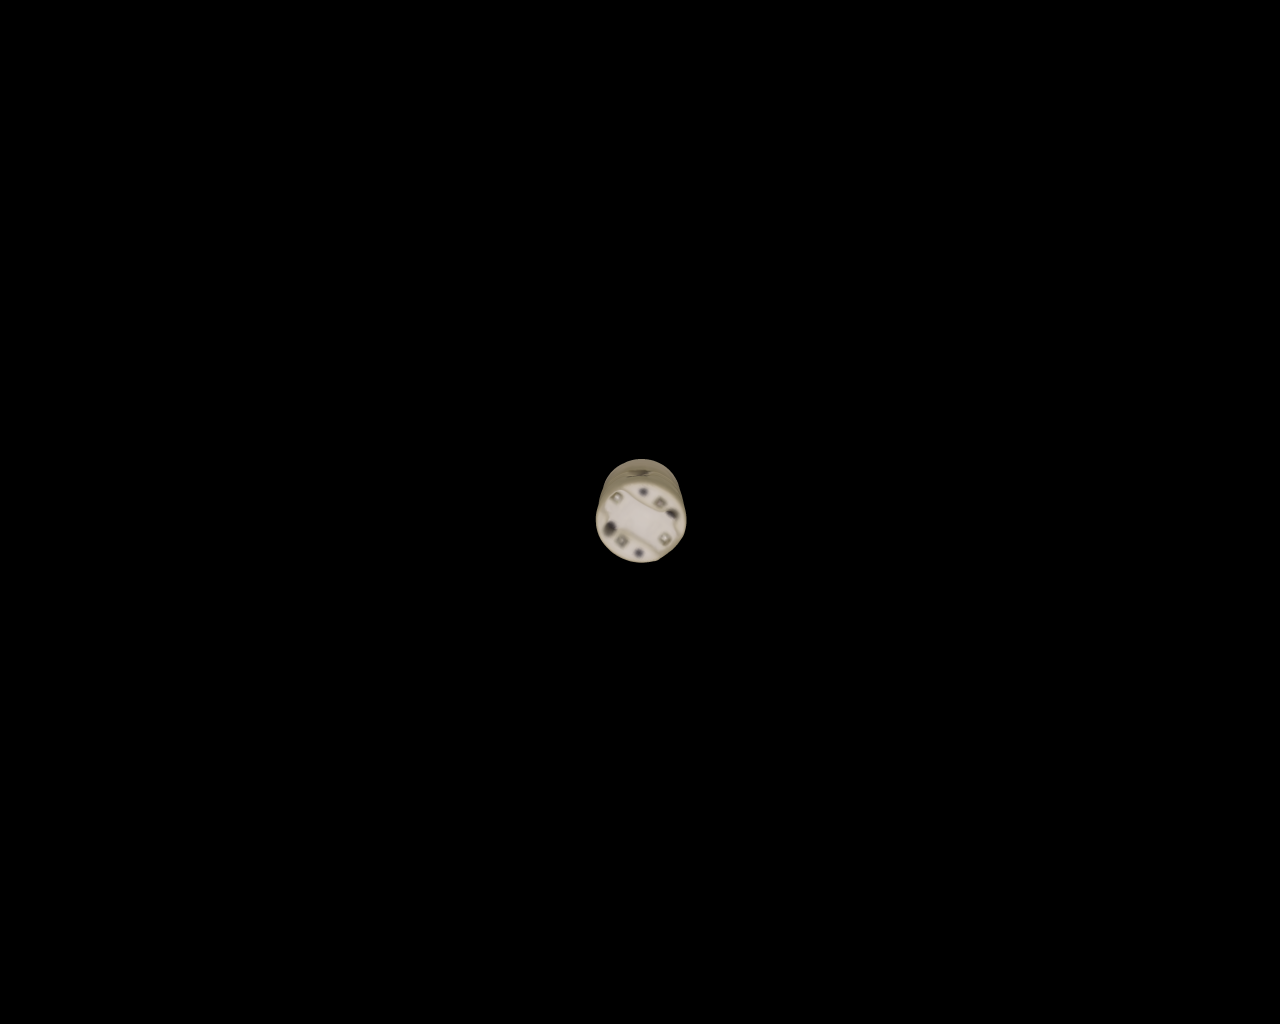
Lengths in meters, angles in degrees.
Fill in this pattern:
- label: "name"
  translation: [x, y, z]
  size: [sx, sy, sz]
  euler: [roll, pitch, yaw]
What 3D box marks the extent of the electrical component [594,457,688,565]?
- label: "electrical component"
  translation: [0.001, -0.003, 0.650]
  size: [0.055, 0.055, 0.047]
  euler: [0, 23, 0]
